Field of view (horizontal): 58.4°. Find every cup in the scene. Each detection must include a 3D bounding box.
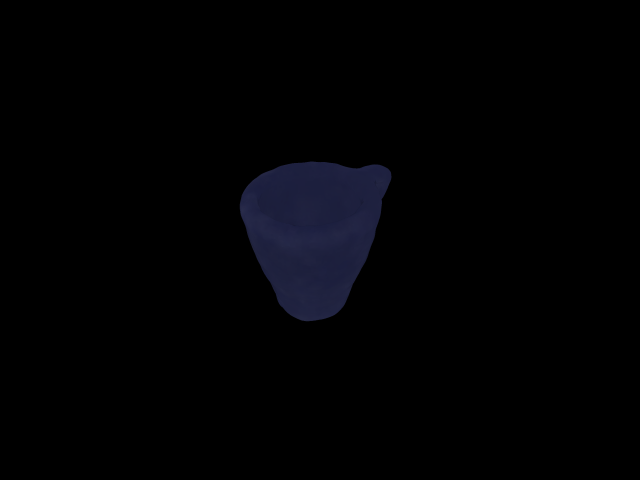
[{"bbox_3d":[0.004,0.001,0.400,0.118,0.095,0.091,-29,46,-33],"label":"cup"}]
